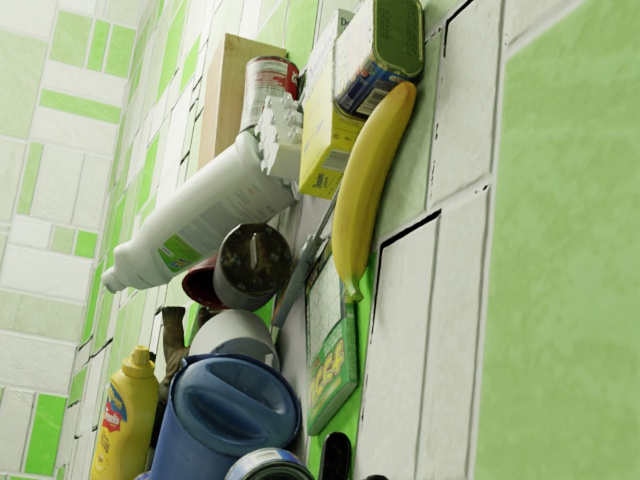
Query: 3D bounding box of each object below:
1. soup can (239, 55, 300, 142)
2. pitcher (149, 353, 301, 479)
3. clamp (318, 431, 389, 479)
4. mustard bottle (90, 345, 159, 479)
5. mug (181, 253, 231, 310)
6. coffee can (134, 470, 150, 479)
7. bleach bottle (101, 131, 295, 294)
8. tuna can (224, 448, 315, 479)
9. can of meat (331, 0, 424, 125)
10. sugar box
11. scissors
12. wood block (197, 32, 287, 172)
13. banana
[{"bbox_3d":[-0.063,-0.167,1.315,0.069,0.068,0.102,134,144,-60],"label":"soup can"},{"bbox_3d":[-0.109,0.250,1.104,0.149,0.145,0.243,-80,9,-52],"label":"pitcher"},{"bbox_3d":[0.010,0.245,0.855,0.120,0.039,0.171,172,113,-77],"label":"clamp"},{"bbox_3d":[-0.240,0.223,1.334,0.096,0.058,0.192,34,114,59],"label":"mustard bottle"},{"bbox_3d":[-0.111,0.025,1.326,0.117,0.093,0.081,-22,46,33],"label":"mug"},{"bbox_3d":[-0.177,0.354,1.255,0.140,0.102,0.103,-94,24,-44],"label":"coffee can"},{"bbox_3d":[-0.156,-0.018,1.249,0.251,0.102,0.068,-33,42,13],"label":"bleach bottle"},{"bbox_3d":[-0.043,0.231,0.951,0.034,0.086,0.086,-154,77,-70],"label":"tuna can"},{"bbox_3d":[0.053,-0.169,0.976,0.084,0.057,0.102,132,145,-53],"label":"can of meat"},{"bbox_3d":[0.015,-0.139,1.090,0.093,0.048,0.176,127,149,-53],"label":"sugar box"},{"bbox_3d":[-0.007,0.001,1.074,0.096,0.016,0.202,-75,9,-60],"label":"scissors"},{"bbox_3d":[-0.103,-0.156,1.397,0.090,0.090,0.206,127,150,-54],"label":"wood block"},{"bbox_3d":[0.045,-0.045,0.954,0.070,0.037,0.198,17,96,55],"label":"banana"}]
